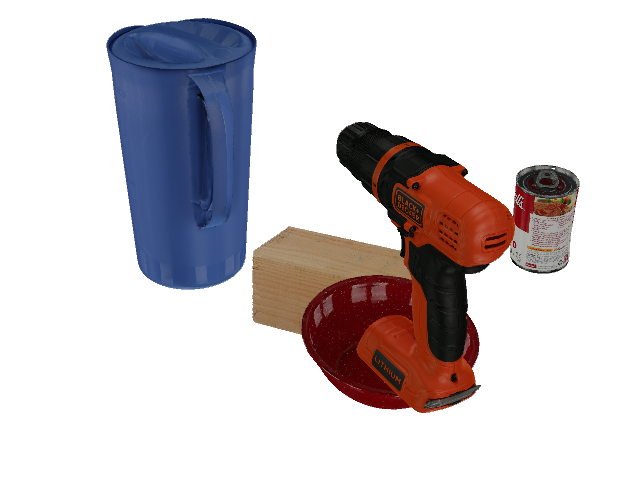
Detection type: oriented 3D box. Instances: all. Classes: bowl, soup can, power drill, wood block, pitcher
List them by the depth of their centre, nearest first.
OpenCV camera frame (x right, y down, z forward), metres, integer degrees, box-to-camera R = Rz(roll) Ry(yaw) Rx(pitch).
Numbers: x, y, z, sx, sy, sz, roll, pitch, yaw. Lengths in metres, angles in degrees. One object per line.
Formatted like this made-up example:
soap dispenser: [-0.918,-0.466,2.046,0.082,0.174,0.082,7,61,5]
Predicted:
power drill: [0.066,0.019,0.796,0.057,0.188,0.185,-16,34,-25]
bowl: [0.061,0.102,0.976,0.162,0.055,0.162,4,38,-3]
pitcher: [-0.122,-0.074,0.999,0.145,0.243,0.149,11,32,16]
wood block: [0.036,0.058,1.172,0.206,0.091,0.090,13,26,24]
soup can: [0.247,-0.023,1.180,0.068,0.102,0.068,-1,33,1]
